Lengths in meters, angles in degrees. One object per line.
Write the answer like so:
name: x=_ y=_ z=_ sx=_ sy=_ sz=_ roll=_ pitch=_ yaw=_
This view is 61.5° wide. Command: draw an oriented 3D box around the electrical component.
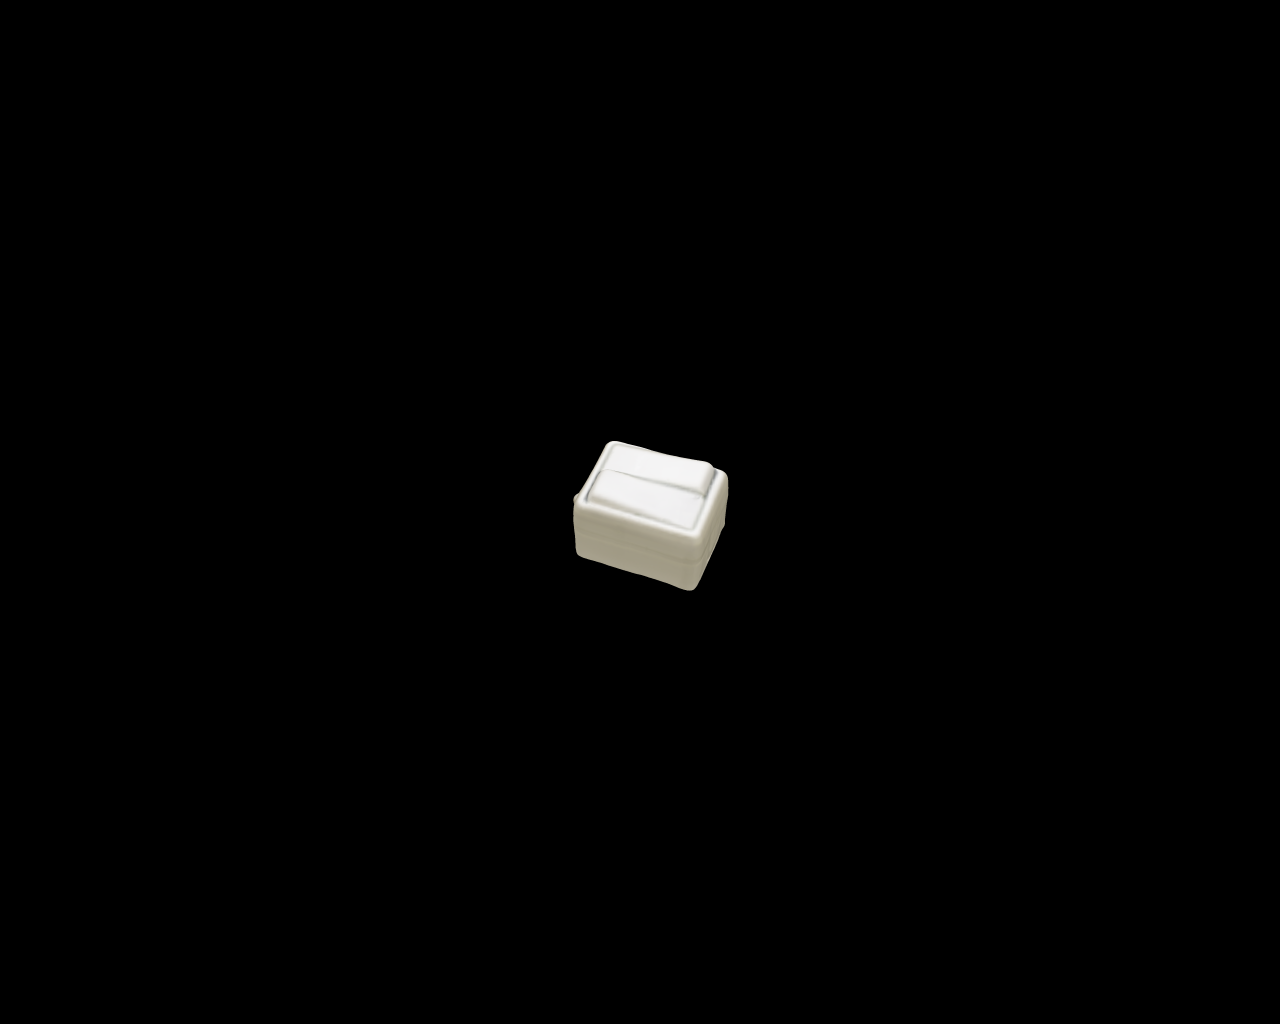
electrical component: x=0.001 y=-0.003 z=0.650 sx=0.096 sy=0.062 sz=0.061 roll=17 pitch=-39 yaw=14
